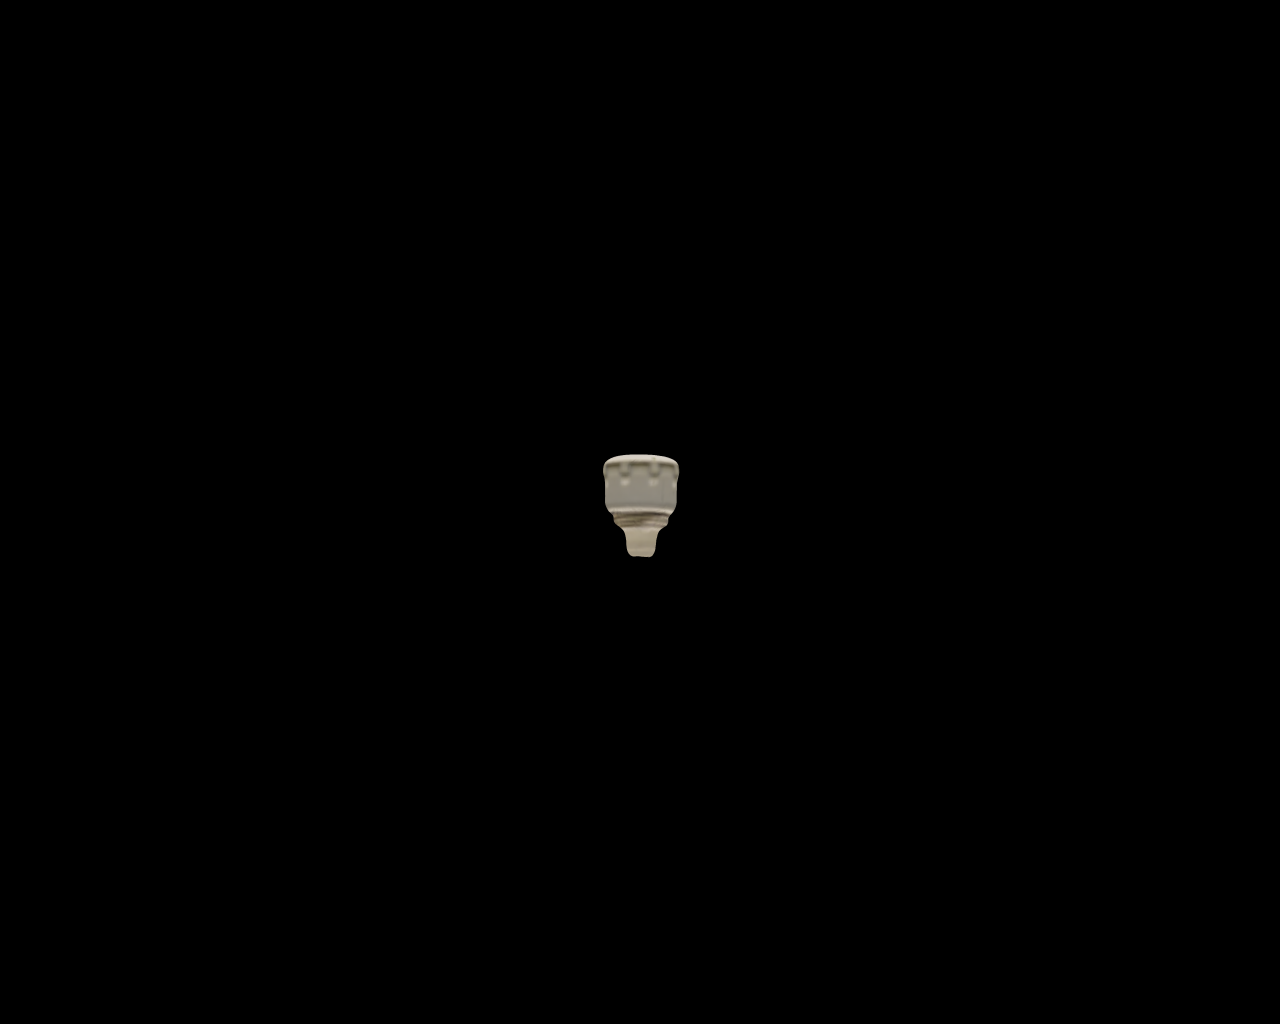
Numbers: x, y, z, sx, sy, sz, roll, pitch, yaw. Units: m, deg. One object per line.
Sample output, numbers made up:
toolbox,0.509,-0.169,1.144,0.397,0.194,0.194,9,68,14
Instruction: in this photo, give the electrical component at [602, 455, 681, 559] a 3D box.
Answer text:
electrical component,0.001,-0.003,0.650,0.048,0.062,0.048,0,-5,0
